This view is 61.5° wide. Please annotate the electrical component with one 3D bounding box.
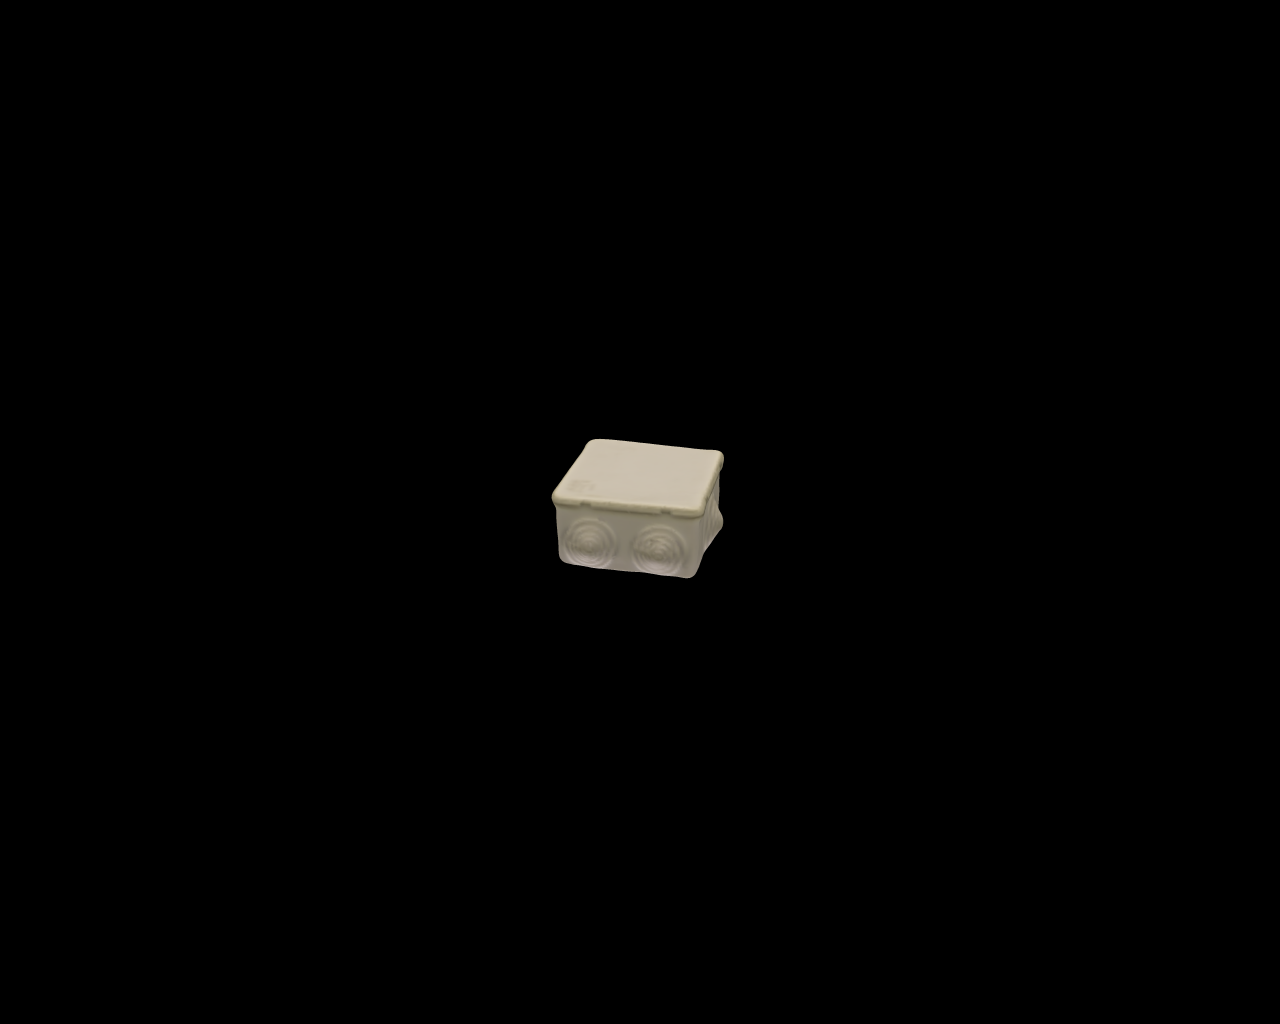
[{"bbox_3d":[0.001,-0.003,0.650,0.100,0.048,0.100,6,28,12],"label":"electrical component"}]
